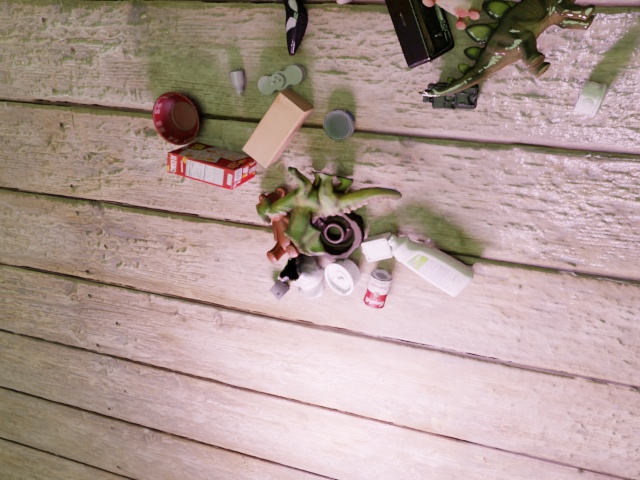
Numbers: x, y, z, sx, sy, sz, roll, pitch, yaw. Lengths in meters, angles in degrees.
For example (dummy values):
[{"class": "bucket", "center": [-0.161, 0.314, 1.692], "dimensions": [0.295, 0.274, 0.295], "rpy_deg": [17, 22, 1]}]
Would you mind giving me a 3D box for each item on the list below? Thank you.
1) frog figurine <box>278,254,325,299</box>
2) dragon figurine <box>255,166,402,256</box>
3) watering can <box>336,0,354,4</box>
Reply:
[{"class": "frog figurine", "center": [-0.036, 0.117, 1.614], "dimensions": [0.158, 0.125, 0.136], "rpy_deg": [29, -37, -34]}, {"class": "dragon figurine", "center": [0.004, -0.073, 1.453], "dimensions": [0.411, 0.242, 0.122], "rpy_deg": [15, 2, 16]}, {"class": "watering can", "center": [0.015, -0.675, 1.254], "dimensions": [0.346, 0.224, 0.105], "rpy_deg": [-36, 5, 11]}]
